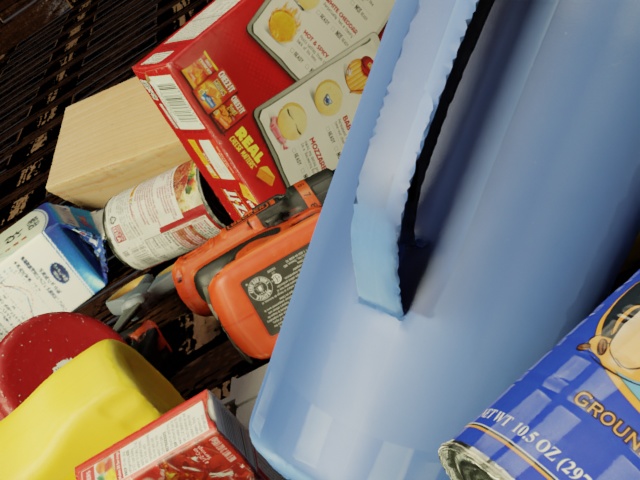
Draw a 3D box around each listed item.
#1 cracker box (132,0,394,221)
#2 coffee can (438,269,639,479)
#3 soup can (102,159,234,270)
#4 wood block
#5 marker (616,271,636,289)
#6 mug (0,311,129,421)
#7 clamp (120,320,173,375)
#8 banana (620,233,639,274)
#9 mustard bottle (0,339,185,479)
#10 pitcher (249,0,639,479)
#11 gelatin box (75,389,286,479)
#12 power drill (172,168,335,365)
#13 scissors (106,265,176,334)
[{"bbox_3d":[-0.010,-0.124,0.793,0.213,0.164,0.072,-45,28,-23],"label":"cracker box"},{"bbox_3d":[0.125,0.061,0.351,0.140,0.102,0.103,-40,24,-11],"label":"coffee can"},{"bbox_3d":[-0.115,-0.022,0.853,0.102,0.068,0.068,-22,27,27],"label":"soup can"},{"bbox_3d":[-0.139,-0.087,0.942,0.207,0.090,0.091,-14,58,40],"label":"wood block"},{"bbox_3d":[0.130,0.055,0.459,0.020,0.020,0.121,-16,29,35],"label":"marker"},{"bbox_3d":[-0.138,0.099,0.603,0.082,0.117,0.093,-58,7,49],"label":"mug"},{"bbox_3d":[-0.170,0.131,0.673,0.209,0.036,0.165,-40,32,-22],"label":"clamp"},{"bbox_3d":[0.175,-0.049,0.521,0.037,0.069,0.198,35,83,35],"label":"banana"},{"bbox_3d":[-0.151,0.133,0.519,0.191,0.096,0.058,-35,50,-1],"label":"mustard bottle"},{"bbox_3d":[0.058,-0.011,0.420,0.243,0.149,0.145,-68,20,1],"label":"pitcher"},{"bbox_3d":[-0.056,0.118,0.489,0.073,0.089,0.030,-31,39,7],"label":"gelatin box"},{"bbox_3d":[-0.004,0.001,0.651,0.184,0.057,0.188,-32,10,-2],"label":"power drill"},{"bbox_3d":[-0.113,0.037,0.750,0.096,0.016,0.202,-30,9,-9],"label":"scissors"}]
